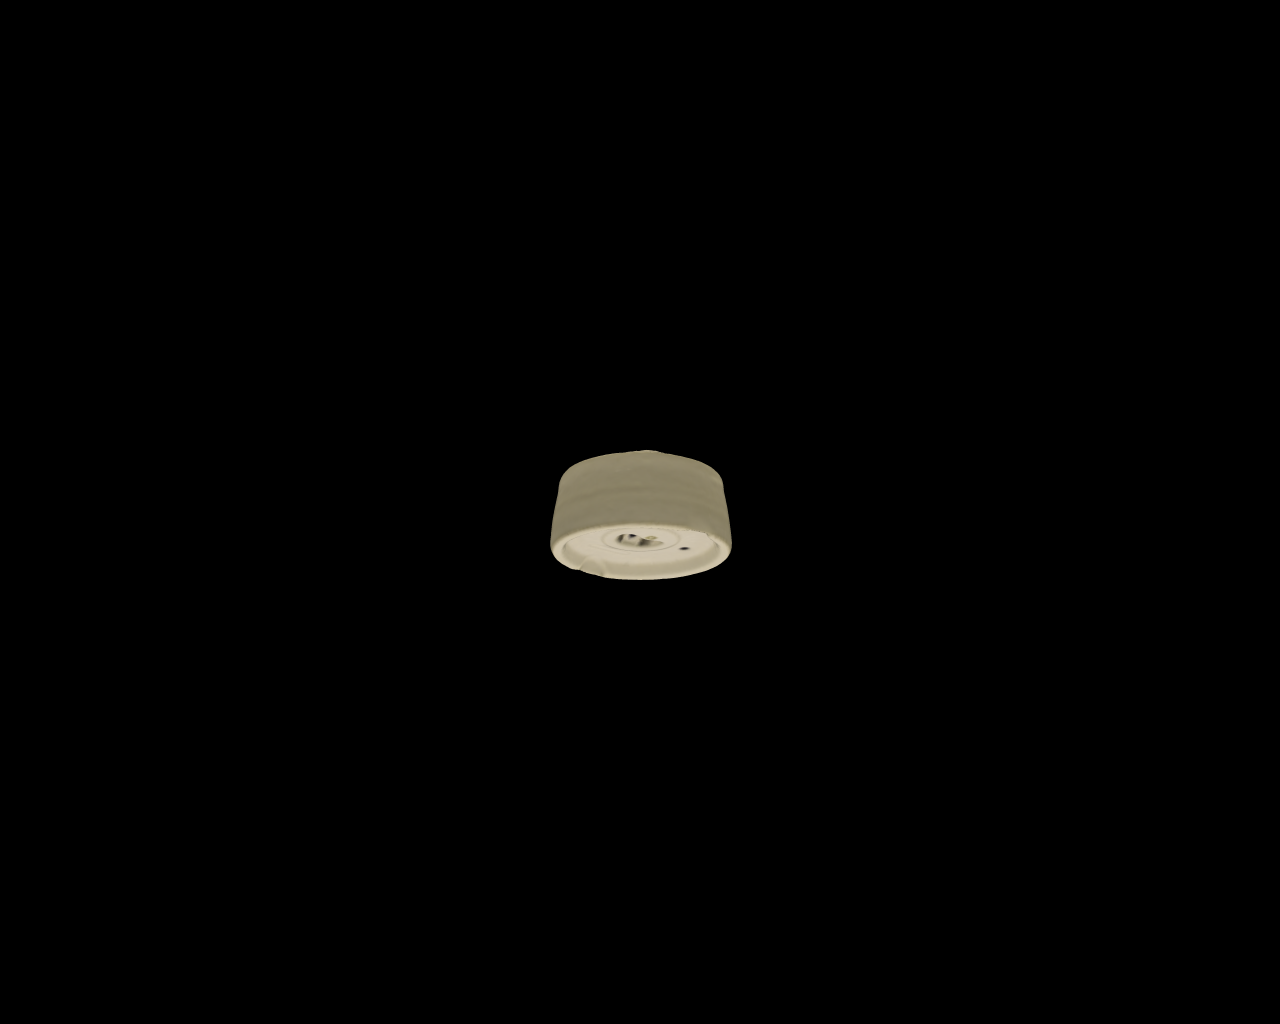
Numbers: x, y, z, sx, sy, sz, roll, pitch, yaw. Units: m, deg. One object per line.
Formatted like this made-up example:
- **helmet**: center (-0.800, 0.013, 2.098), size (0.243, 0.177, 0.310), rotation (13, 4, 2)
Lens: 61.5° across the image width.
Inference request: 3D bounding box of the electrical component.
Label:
- **electrical component**: center (0.001, -0.003, 0.650), size (0.108, 0.060, 0.108), rotation (0, -20, 0)
